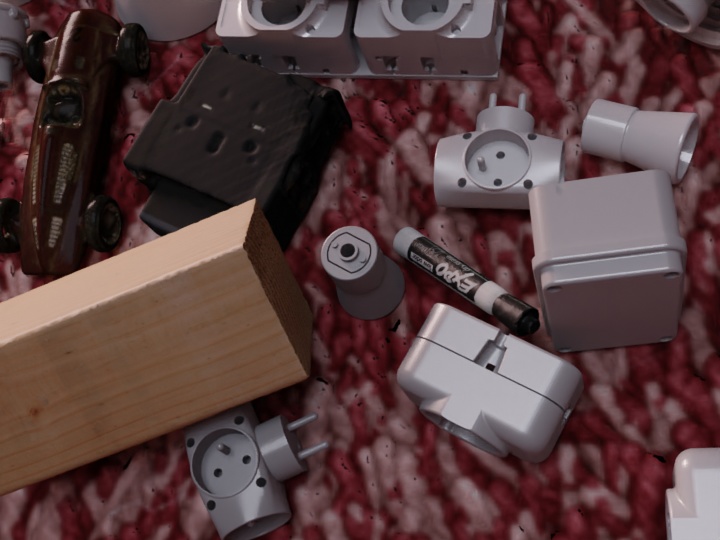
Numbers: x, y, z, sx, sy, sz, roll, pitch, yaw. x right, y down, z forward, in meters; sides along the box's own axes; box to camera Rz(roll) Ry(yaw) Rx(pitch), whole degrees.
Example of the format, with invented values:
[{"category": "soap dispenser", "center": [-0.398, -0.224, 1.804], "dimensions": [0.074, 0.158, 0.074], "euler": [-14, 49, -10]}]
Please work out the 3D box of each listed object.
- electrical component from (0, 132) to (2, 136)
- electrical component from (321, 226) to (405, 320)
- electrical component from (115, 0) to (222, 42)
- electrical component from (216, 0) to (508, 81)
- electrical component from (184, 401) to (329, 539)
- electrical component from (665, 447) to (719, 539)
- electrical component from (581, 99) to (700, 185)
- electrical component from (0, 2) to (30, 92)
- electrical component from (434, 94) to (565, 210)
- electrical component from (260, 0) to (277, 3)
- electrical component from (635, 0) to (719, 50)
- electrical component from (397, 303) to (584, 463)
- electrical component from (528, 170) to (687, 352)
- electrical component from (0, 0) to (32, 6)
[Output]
[{"category": "electrical component", "center": [-0.294, -0.090, 0.779], "dimensions": [0.044, 0.044, 0.065], "euler": [36, 76, 23]}, {"category": "electrical component", "center": [0.000, 0.000, 0.658], "dimensions": [0.044, 0.065, 0.044], "euler": [-5, 68, 12]}, {"category": "electrical component", "center": [-0.137, -0.223, 0.792], "dimensions": [0.099, 0.064, 0.099], "euler": [0, 65, 0]}, {"category": "electrical component", "center": [0.004, -0.192, 0.734], "dimensions": [0.186, 0.060, 0.105], "euler": [4, 70, 15]}, {"category": "electrical component", "center": [-0.058, 0.111, 0.641], "dimensions": [0.079, 0.044, 0.077], "euler": [-25, 66, 3]}, {"category": "electrical component", "center": [0.193, 0.142, 0.562], "dimensions": [0.059, 0.053, 0.095], "euler": [-4, 69, 12]}, {"category": "electrical component", "center": [0.170, -0.082, 0.662], "dimensions": [0.065, 0.044, 0.044], "euler": [19, 75, 25]}, {"category": "electrical component", "center": [-0.269, -0.164, 0.800], "dimensions": [0.048, 0.048, 0.062], "euler": [-12, 74, 9]}, {"category": "electrical component", "center": [0.090, -0.077, 0.677], "dimensions": [0.077, 0.044, 0.079], "euler": [3, 69, 15]}, {"category": "electrical component", "center": [-0.041, -0.211, 0.683], "dimensions": [0.096, 0.061, 0.061], "euler": [-8, 67, 11]}, {"category": "electrical component", "center": [0.206, -0.180, 0.657], "dimensions": [0.108, 0.108, 0.060], "euler": [38, 88, 23]}, {"category": "electrical component", "center": [0.073, 0.068, 0.620], "dimensions": [0.095, 0.053, 0.059], "euler": [25, 77, 21]}, {"category": "electrical component", "center": [0.138, -0.001, 0.599], "dimensions": [0.078, 0.113, 0.057], "euler": [-7, 65, 11]}, {"category": "electrical component", "center": [-0.226, -0.242, 0.814], "dimensions": [0.138, 0.052, 0.073], "euler": [-31, 65, 1]}]
